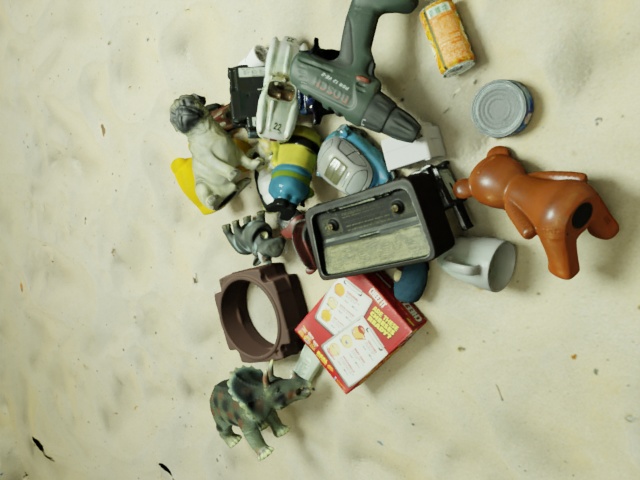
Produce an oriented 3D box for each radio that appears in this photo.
[{"bbox_3d":[0.088,-0.019,0.866,0.230,0.073,0.131,-15,92,39],"label":"radio"}]

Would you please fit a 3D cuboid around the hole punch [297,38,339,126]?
[{"bbox_3d":[-0.001,-0.275,0.948,0.092,0.116,0.142,14,108,44],"label":"hole punch"}]

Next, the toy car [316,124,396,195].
[{"bbox_3d":[0.049,-0.126,0.946,0.162,0.103,0.109,48,126,22],"label":"toy car"}]

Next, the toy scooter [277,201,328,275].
[{"bbox_3d":[-0.002,-0.003,1.031,0.184,0.075,0.135,-11,93,42],"label":"toy scooter"}]

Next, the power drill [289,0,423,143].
[{"bbox_3d":[0.082,-0.280,0.834,0.232,0.086,0.207,22,103,10],"label":"power drill"}]

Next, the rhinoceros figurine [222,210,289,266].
[{"bbox_3d":[-0.134,0.002,1.100,0.190,0.073,0.112,4,112,60],"label":"rhinoceros figurine"}]

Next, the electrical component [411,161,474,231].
[{"bbox_3d":[0.199,-0.065,0.861,0.048,0.075,0.119,-28,86,40],"label":"electrical component"}]

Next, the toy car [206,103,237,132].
[{"bbox_3d":[-0.179,-0.262,1.128,0.202,0.053,0.089,-11,96,38],"label":"toy car"}]

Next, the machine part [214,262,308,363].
[{"bbox_3d":[-0.128,0.158,1.159,0.202,0.087,0.201,-15,90,38],"label":"machine part"}]

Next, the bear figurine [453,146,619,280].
[{"bbox_3d":[0.299,-0.050,0.773,0.131,0.120,0.196,50,171,-33],"label":"bear figurine"}]

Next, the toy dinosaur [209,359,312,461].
[{"bbox_3d":[-0.179,0.365,1.192,0.405,0.131,0.192,-21,96,50],"label":"toy dinosaur"}]

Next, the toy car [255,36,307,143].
[{"bbox_3d":[-0.069,-0.276,0.976,0.056,0.073,0.201,145,135,-78],"label":"toy car"}]

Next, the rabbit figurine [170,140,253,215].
[{"bbox_3d":[-0.216,-0.163,1.136,0.173,0.122,0.162,-23,120,17],"label":"rabbit figurine"}]

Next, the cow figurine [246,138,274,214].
[{"bbox_3d":[-0.101,-0.141,1.085,0.098,0.068,0.167,-21,86,45],"label":"cow figurine"}]

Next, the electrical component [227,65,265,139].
[{"bbox_3d":[-0.116,-0.262,1.025,0.058,0.115,0.134,146,120,-81],"label":"electrical component"}]

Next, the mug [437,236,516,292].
[{"bbox_3d":[0.232,0.034,0.841,0.107,0.109,0.080,16,116,48],"label":"mug"}]

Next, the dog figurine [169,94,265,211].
[{"bbox_3d":[-0.227,-0.165,1.037,0.190,0.121,0.172,46,118,4],"label":"dog figurine"}]

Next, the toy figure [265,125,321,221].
[{"bbox_3d":[-0.046,-0.128,1.000,0.089,0.082,0.180,-5,59,27],"label":"toy figure"}]

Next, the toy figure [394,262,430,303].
[{"bbox_3d":[0.161,0.031,0.916,0.058,0.064,0.154,22,112,34],"label":"toy figure"}]
